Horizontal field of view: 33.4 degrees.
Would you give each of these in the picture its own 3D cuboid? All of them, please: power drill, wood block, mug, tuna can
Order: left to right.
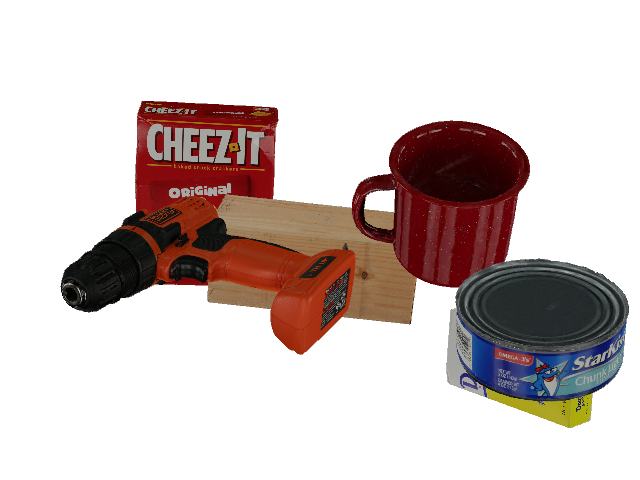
[{"bbox_3d":[-0.081,0.026,0.823,0.188,0.057,0.184,18,28,20],"label":"power drill"},{"bbox_3d":[-0.005,0.018,1.089,0.206,0.091,0.090,7,22,3],"label":"wood block"},{"bbox_3d":[0.080,-0.022,0.730,0.117,0.081,0.093,-4,42,-4],"label":"mug"},{"bbox_3d":[0.112,0.045,0.545,0.086,0.034,0.086,-3,28,1],"label":"tuna can"}]

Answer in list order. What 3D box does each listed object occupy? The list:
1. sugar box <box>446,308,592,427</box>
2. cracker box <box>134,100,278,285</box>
[{"bbox_3d":[0.218,0.136,1.185,0.048,0.093,0.177,-9,15,-43],"label":"sugar box"},{"bbox_3d":[-0.137,-0.052,1.278,0.164,0.214,0.072,2,22,-5],"label":"cracker box"}]
